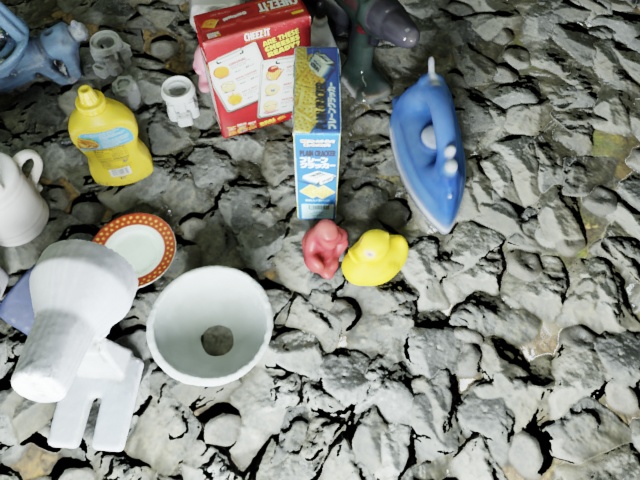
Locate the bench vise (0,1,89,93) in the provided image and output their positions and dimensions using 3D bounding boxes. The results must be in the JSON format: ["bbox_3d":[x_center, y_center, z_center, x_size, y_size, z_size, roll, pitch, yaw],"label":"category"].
[{"bbox_3d":[-0.508,-0.354,0.952,0.208,0.220,0.121,-32,66,-17],"label":"bench vise"}]

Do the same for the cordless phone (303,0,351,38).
[{"bbox_3d":[0.016,-0.483,1.051,0.147,0.185,0.094,40,68,19],"label":"cordless phone"}]

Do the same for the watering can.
[{"bbox_3d":[-0.478,-0.072,0.812,0.100,0.194,0.173,16,62,8],"label":"watering can"}]

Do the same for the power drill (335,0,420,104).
[{"bbox_3d":[0.085,-0.334,0.957,0.076,0.208,0.229,-26,64,-14],"label":"power drill"}]

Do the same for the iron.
[{"bbox_3d":[0.185,-0.154,0.897,0.118,0.141,0.258,-6,61,-4],"label":"iron"}]

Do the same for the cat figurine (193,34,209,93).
[{"bbox_3d":[-0.189,-0.324,0.999,0.067,0.118,0.127,-9,62,-5],"label":"cat figurine"}]

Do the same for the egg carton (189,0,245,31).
[{"bbox_3d":[-0.196,-0.454,1.098,0.107,0.069,0.150,-7,62,-4],"label":"egg carton"}]

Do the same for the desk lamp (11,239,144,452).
[{"bbox_3d":[-0.286,0.132,0.692,0.118,0.213,0.203,3,61,1],"label":"desk lamp"}]

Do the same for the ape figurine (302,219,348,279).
[{"bbox_3d":[0.008,0.003,0.837,0.078,0.092,0.076,-28,65,-15],"label":"ape figurine"}]

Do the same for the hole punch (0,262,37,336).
[{"bbox_3d":[-0.358,0.090,0.784,0.101,0.091,0.109,25,64,13],"label":"hole punch"}]

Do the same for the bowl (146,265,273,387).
[{"bbox_3d":[-0.144,0.124,0.778,0.167,0.075,0.167,0,61,-1],"label":"bowl"}]

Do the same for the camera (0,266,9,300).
[{"bbox_3d":[-0.528,0.082,0.781,0.136,0.101,0.143,6,61,3],"label":"camera"}]

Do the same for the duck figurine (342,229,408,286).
[{"bbox_3d":[0.083,0.015,0.835,0.105,0.086,0.077,-23,64,-13],"label":"duck figurine"}]

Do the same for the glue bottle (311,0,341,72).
[{"bbox_3d":[-0.001,-0.333,0.975,0.078,0.173,0.037,-14,62,-8],"label":"glue bottle"}]
